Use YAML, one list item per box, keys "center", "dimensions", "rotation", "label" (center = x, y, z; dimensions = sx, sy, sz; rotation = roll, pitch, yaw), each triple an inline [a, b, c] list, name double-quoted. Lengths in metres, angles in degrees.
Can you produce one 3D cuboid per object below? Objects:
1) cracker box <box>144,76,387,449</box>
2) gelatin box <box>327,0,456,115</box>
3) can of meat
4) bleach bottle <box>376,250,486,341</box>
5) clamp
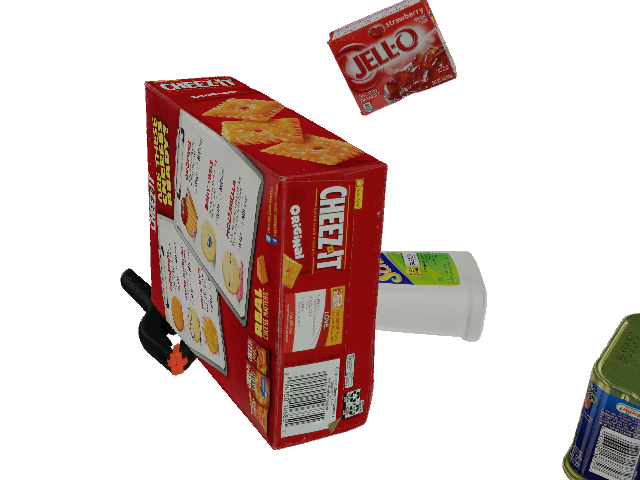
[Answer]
- center: [-0.042, 0.001, 0.660]
  dimensions: [0.072, 0.164, 0.214]
  rotation: [-9, 24, -25]
  label: "cracker box"
- center: [0.060, -0.156, 0.898]
  dimensions: [0.089, 0.073, 0.030]
  rotation: [-20, 25, 17]
  label: "gelatin box"
- center: [0.205, 0.107, 0.701]
  dimensions: [0.057, 0.084, 0.101]
  rotation: [21, 35, 23]
  label: "can of meat"
- center: [0.032, 0.051, 1.066]
  dimensions: [0.250, 0.068, 0.102]
  rotation: [2, 29, -5]
  label: "bleach bottle"
- center: [-0.146, 0.075, 1.146]
  dimensions: [0.120, 0.039, 0.171]
  rotation: [-16, 39, -8]
  label: "clamp"
